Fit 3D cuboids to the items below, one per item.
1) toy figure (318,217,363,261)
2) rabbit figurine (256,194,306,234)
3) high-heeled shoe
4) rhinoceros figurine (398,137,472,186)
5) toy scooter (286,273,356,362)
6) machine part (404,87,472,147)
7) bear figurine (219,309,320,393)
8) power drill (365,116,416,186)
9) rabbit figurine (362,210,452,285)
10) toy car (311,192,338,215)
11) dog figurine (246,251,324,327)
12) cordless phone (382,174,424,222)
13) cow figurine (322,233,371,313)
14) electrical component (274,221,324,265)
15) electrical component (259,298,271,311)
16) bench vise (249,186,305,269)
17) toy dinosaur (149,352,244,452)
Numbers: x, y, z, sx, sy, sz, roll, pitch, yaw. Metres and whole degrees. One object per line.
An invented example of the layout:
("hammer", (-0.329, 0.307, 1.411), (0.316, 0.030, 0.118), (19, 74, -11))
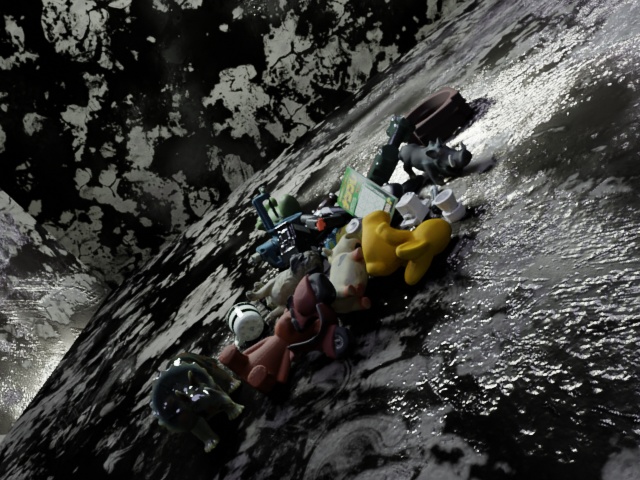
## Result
("toy figure", (0.074, 0.003, 1.304), (0.180, 0.089, 0.082), (-34, 33, 49))
("rabbit figurine", (-0.112, -0.075, 1.736), (0.121, 0.159, 0.170), (-56, 4, -33))
("high-heeled shoe", (-0.003, -0.005, 1.493), (0.249, 0.086, 0.145), (-24, 36, 37))
("rhinoceros figurine", (0.277, -0.195, 1.285), (0.191, 0.112, 0.073), (16, 53, 47))
("toy scooter", (-0.018, 0.161, 1.038), (0.135, 0.075, 0.184), (-35, 59, 20))
("machine part", (0.332, -0.349, 1.576), (0.201, 0.087, 0.201), (-36, 19, 11))
("bear figurine", (-0.087, 0.210, 1.092), (0.120, 0.131, 0.196), (30, 73, 30))
("power drill", (0.178, -0.221, 1.464), (0.207, 0.086, 0.232), (-58, -5, -22))
("rabbit figurine", (0.173, 0.005, 1.053), (0.173, 0.121, 0.162), (-14, 25, 17))
("toy car", (0.012, -0.085, 1.629), (0.089, 0.053, 0.202), (-49, -1, -12))
("dog figurine", (-0.055, 0.100, 1.265), (0.190, 0.121, 0.172), (-40, 4, 12))
("cordless phone", (0.179, -0.113, 1.389), (0.147, 0.088, 0.184), (-22, 15, 50))
("cow figurine", (0.056, 0.068, 1.147), (0.127, 0.085, 0.195), (-24, 39, 39))
("electrical component", (-0.053, 0.024, 1.419), (0.058, 0.115, 0.134), (-33, 63, 29))
("electrical component", (-0.100, 0.128, 1.415), (0.119, 0.047, 0.075), (-33, 21, 24))
("bench vise", (-0.139, -0.041, 1.610), (0.224, 0.240, 0.129), (-30, 10, -15))
("toy dinosaur", (-0.267, 0.300, 1.135), (0.131, 0.192, 0.405), (-42, 19, -8))
